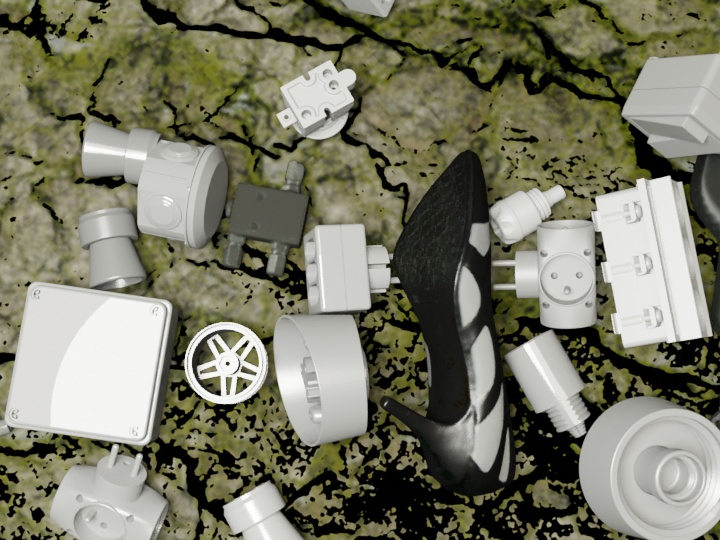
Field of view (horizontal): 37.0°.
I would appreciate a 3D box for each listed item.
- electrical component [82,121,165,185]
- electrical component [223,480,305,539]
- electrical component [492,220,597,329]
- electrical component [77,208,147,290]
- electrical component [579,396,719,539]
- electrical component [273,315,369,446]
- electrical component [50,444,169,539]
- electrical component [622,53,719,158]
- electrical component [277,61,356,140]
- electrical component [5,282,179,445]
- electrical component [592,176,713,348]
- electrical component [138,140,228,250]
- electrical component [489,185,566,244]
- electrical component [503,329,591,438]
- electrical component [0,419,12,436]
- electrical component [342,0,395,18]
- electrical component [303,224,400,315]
[{"bbox_3d":[-0.185,-0.091,0.842,0.055,0.045,0.045,8,83,0],"label":"electrical component"},{"bbox_3d":[-0.073,0.192,0.808,0.045,0.045,0.055,-29,84,-4],"label":"electrical component"},{"bbox_3d":[0.141,0.003,0.830,0.079,0.044,0.077,-2,102,12],"label":"electrical component"},{"bbox_3d":[-0.192,-0.016,0.832,0.045,0.045,0.055,-13,83,-3],"label":"electrical component"},{"bbox_3d":[0.226,0.151,0.801,0.108,0.060,0.108,0,88,-11],"label":"electrical component"},{"bbox_3d":[-0.028,0.080,0.800,0.064,0.099,0.099,-6,83,-8],"label":"electrical component"},{"bbox_3d":[-0.182,0.165,0.801,0.077,0.044,0.079,21,113,2],"label":"electrical component"},{"bbox_3d":[0.252,-0.125,0.834,0.062,0.096,0.061,31,82,-27],"label":"electrical component"},{"bbox_3d":[-0.033,-0.130,0.844,0.066,0.055,0.048,-30,84,-5],"label":"electrical component"},{"bbox_3d":[-0.201,0.071,0.815,0.109,0.056,0.108,8,83,0],"label":"electrical component"},{"bbox_3d":[0.223,-0.004,0.825,0.063,0.079,0.121,-13,82,27],"label":"electrical component"},{"bbox_3d":[-0.134,-0.059,0.822,0.051,0.080,0.080,11,83,6],"label":"electrical component"},{"bbox_3d":[0.133,-0.048,0.848,0.061,0.035,0.035,-29,84,-7],"label":"electrical component"},{"bbox_3d":[0.149,0.091,0.826,0.043,0.043,0.081,-29,84,-4],"label":"electrical component"},{"bbox_3d":[-0.297,0.127,0.818,0.061,0.035,0.035,-16,83,-5],"label":"electrical component"},{"bbox_3d":[-0.013,-0.244,0.859,0.077,0.066,0.047,21,82,31],"label":"electrical component"},{"bbox_3d":[0.000,0.000,0.834,0.077,0.047,0.065,-3,83,-15],"label":"electrical component"}]
